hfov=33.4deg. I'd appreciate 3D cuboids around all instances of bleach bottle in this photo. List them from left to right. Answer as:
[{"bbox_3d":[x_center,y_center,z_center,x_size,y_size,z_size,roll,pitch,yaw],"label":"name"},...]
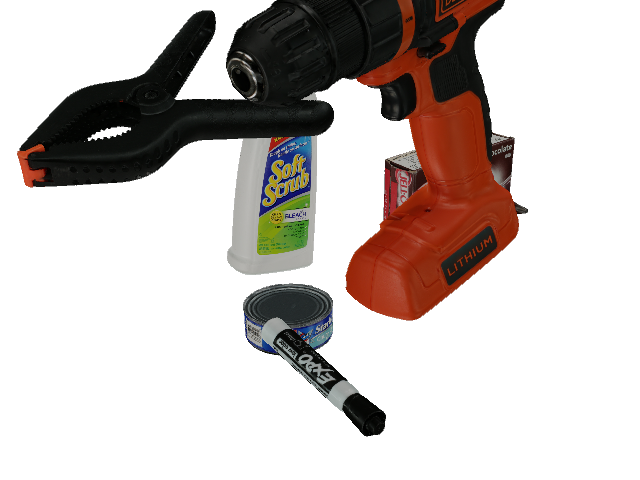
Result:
[{"bbox_3d":[-0.053,-0.091,1.219,0.102,0.251,0.068,-8,21,-26],"label":"bleach bottle"}]

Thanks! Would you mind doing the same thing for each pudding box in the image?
[{"bbox_3d":[0.100,-0.032,0.837,0.113,0.090,0.039,-22,35,-36],"label":"pudding box"}]

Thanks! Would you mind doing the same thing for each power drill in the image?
[{"bbox_3d":[0.039,-0.055,0.523,0.184,0.187,0.057,-35,43,-31],"label":"power drill"}]

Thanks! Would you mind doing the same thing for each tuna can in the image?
[{"bbox_3d":[-0.030,0.075,1.017,0.086,0.034,0.086,-1,25,0],"label":"tuna can"}]

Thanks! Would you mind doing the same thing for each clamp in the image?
[{"bbox_3d":[-0.107,-0.086,0.744,0.209,0.036,0.165,-34,52,-30],"label":"clamp"}]

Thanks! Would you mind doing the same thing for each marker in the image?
[{"bbox_3d":[0.001,0.087,0.687,0.020,0.020,0.121,0,26,-39],"label":"marker"}]
